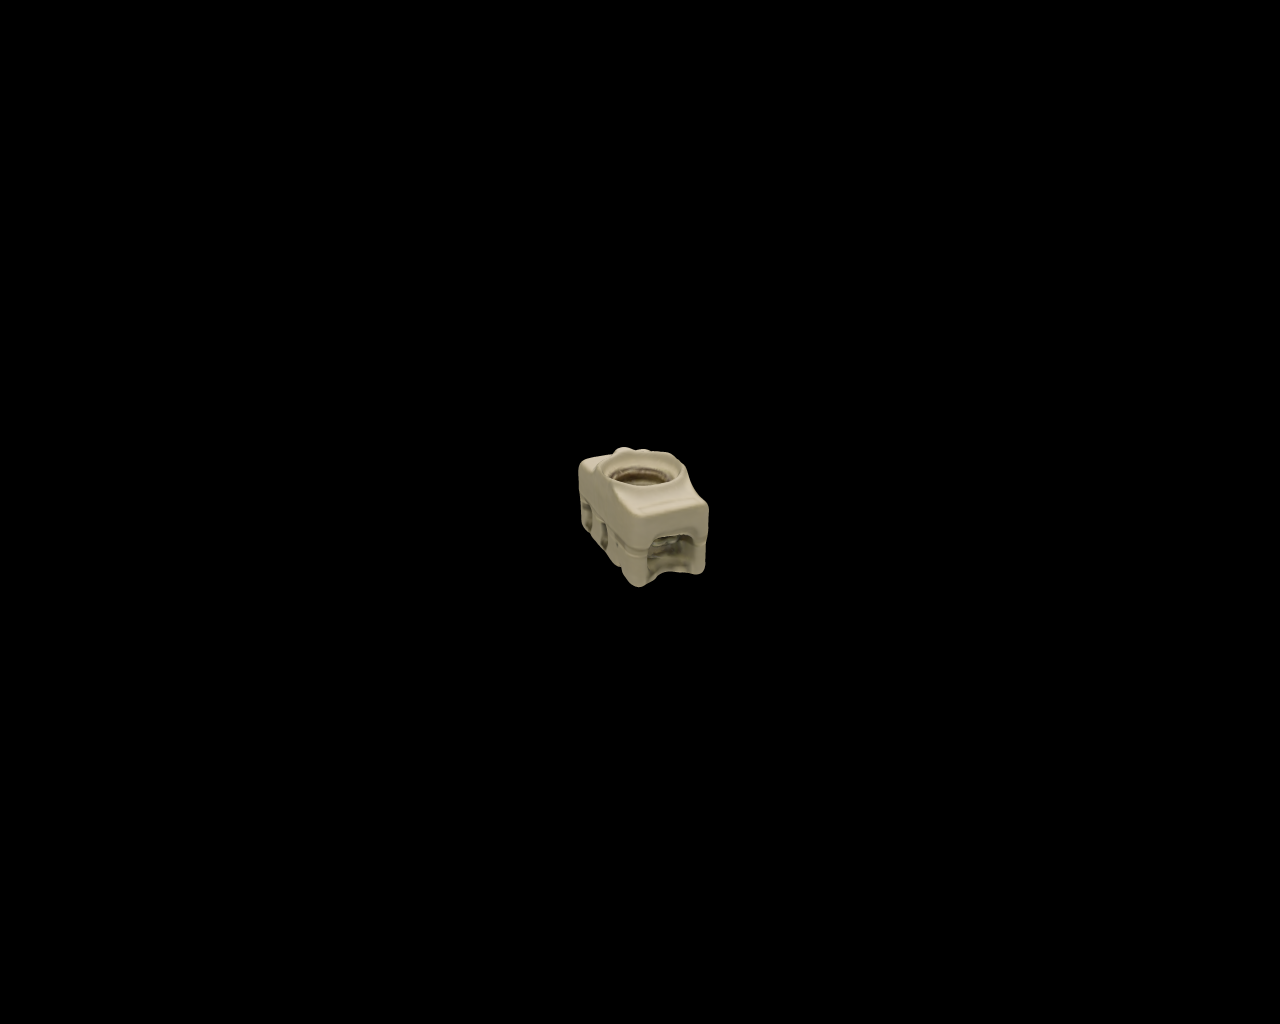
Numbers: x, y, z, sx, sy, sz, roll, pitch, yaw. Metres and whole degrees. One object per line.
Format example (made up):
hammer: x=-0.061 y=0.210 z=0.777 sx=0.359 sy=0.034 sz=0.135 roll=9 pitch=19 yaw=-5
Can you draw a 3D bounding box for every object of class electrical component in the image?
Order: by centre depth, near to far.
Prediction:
electrical component: x=0.001 y=-0.003 z=0.650 sx=0.050 sy=0.055 sz=0.089 roll=-11 pitch=29 yaw=-21
